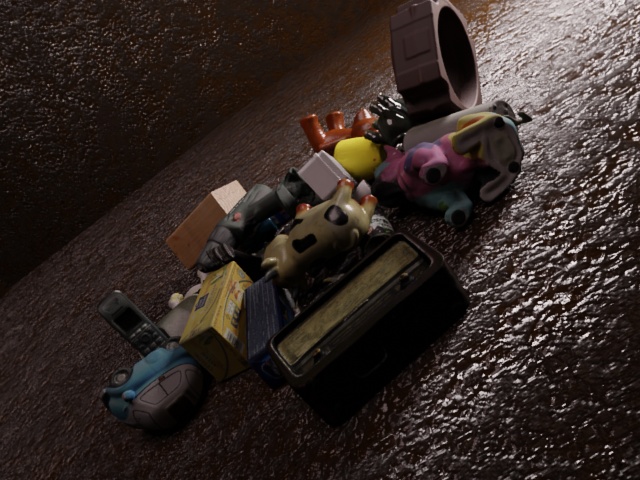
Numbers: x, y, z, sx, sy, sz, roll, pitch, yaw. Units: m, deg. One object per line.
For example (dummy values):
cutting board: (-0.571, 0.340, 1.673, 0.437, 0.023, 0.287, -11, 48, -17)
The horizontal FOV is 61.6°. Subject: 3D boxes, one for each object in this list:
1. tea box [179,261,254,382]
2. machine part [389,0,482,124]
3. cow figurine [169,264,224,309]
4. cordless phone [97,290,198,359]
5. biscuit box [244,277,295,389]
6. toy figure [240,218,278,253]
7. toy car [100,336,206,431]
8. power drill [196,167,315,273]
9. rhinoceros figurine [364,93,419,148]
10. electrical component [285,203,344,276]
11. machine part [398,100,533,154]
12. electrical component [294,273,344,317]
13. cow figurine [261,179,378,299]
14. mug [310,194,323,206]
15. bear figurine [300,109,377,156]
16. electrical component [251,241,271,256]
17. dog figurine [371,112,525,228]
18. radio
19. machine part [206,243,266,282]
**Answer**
tea box: (-0.147, 0.124, 0.850, 0.068, 0.098, 0.170, -30, 23, 19)
machine part: (0.201, -0.298, 0.924, 0.087, 0.201, 0.201, -11, -9, 36)
cow figurine: (-0.204, 0.095, 1.022, 0.167, 0.068, 0.098, -45, 29, -5)
cordless phone: (-0.262, 0.131, 0.899, 0.146, 0.184, 0.089, -43, 19, -7)
biscuit box: (-0.069, 0.123, 0.783, 0.063, 0.059, 0.203, -34, 23, 7)
toy figure: (-0.161, 0.006, 1.134, 0.154, 0.064, 0.058, -34, 47, 2)
toy car: (-0.232, 0.228, 0.806, 0.162, 0.109, 0.103, -34, 45, -17)
power drill: (-0.115, -0.040, 1.003, 0.207, 0.086, 0.232, -31, 20, 40)
rhinoceros figurine: (0.152, -0.227, 1.000, 0.112, 0.073, 0.190, 17, 30, 18)
electrical component: (-0.002, -0.003, 0.915, 0.115, 0.058, 0.134, -46, 24, -10)
machine part: (0.219, -0.162, 0.852, 0.243, 0.079, 0.079, -10, 37, 49)
electrical component: (0.010, 0.094, 0.739, 0.102, 0.045, 0.078, -39, 22, 1)
cow figurine: (-0.011, 0.006, 0.787, 0.195, 0.085, 0.127, -26, 38, 41)
mug: (0.008, -0.107, 1.075, 0.107, 0.080, 0.109, 0, 29, 43)
bear figurine: (0.066, -0.233, 1.142, 0.120, 0.132, 0.196, -19, 0, -38)
electrical component: (-0.103, 0.029, 1.049, 0.063, 0.021, 0.094, -45, 24, -15)
dog figurine: (0.172, -0.112, 0.800, 0.191, 0.108, 0.219, -40, 21, -1)
radio: (0.054, 0.097, 0.632, 0.229, 0.073, 0.131, -41, 23, -3)
machine part: (-0.137, 0.042, 0.952, 0.084, 0.138, 0.039, -24, 61, 24)
